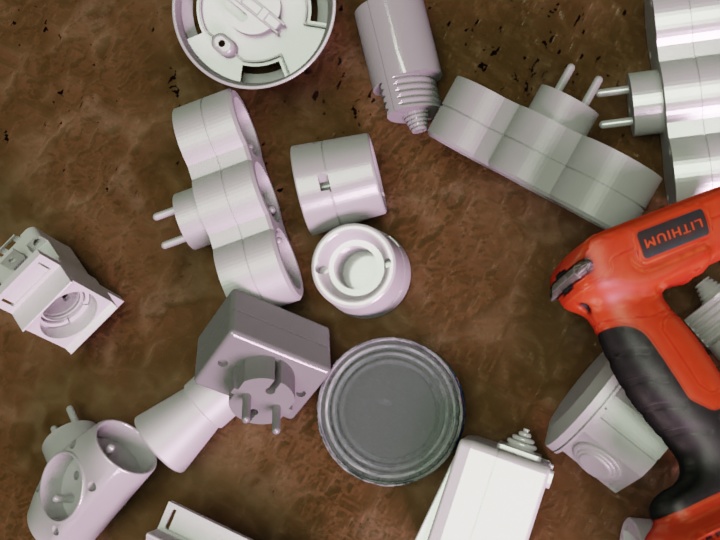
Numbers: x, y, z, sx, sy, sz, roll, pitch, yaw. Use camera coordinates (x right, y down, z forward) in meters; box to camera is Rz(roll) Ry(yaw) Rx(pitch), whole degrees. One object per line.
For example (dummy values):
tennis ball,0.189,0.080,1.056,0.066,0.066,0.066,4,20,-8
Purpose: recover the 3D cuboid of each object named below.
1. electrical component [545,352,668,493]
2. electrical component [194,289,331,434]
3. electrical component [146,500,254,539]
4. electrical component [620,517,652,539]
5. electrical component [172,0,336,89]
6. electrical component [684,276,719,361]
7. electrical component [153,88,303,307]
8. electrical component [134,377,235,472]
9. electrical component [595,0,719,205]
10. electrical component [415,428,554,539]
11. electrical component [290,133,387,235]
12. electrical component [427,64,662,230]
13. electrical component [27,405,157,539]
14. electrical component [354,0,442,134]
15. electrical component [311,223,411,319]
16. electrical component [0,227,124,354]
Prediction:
electrical component,0.143,0.078,0.592,0.051,0.080,0.080,39,91,6
electrical component,-0.056,0.061,0.614,0.066,0.076,0.047,24,124,-22
electrical component,-0.068,0.194,0.624,0.121,0.063,0.078,23,88,12
electrical component,0.174,0.184,0.563,0.060,0.108,0.108,-2,84,4
electrical component,-0.064,-0.159,0.656,0.099,0.064,0.099,0,97,-1
electrical component,0.218,0.037,0.601,0.043,0.043,0.081,-40,79,4
electrical component,-0.091,-0.035,0.659,0.074,0.052,0.138,-19,81,7
electrical component,-0.098,0.085,0.653,0.065,0.044,0.044,-41,79,-1
electrical component,0.174,-0.097,0.619,0.074,0.052,0.138,-6,83,10
electrical component,0.070,0.132,0.607,0.061,0.062,0.096,18,87,11
electrical component,-0.012,-0.053,0.647,0.047,0.055,0.055,-13,82,5
electrical component,0.110,-0.080,0.610,0.138,0.052,0.073,33,98,31
electrical component,-0.170,0.119,0.657,0.077,0.044,0.079,-49,54,19
electrical component,0.027,-0.122,0.652,0.043,0.043,0.081,-15,82,8
electrical component,0.000,0.000,0.641,0.055,0.047,0.055,-1,84,10
electrical component,-0.191,0.010,0.664,0.042,0.081,0.063,-43,56,3
